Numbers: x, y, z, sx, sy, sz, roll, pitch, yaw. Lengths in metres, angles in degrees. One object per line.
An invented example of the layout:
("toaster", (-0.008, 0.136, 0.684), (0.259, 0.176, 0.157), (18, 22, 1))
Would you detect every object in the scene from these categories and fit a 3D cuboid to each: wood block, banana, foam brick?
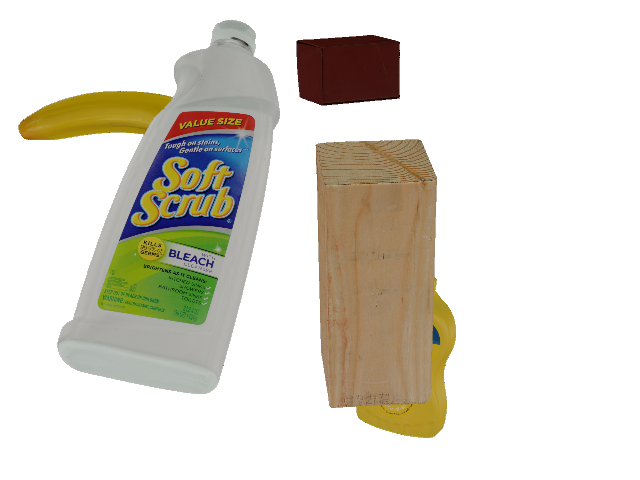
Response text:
("wood block", (0.045, 0.028, 0.894), (0.090, 0.206, 0.091), (-3, 26, -3))
("banana", (-0.171, -0.104, 0.944), (0.198, 0.037, 0.069), (12, 48, 19))
("foam brick", (0.024, -0.149, 0.933), (0.078, 0.051, 0.053), (-8, 20, -23))

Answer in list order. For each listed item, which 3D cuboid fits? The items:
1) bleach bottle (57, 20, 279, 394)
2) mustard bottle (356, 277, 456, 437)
("bleach bottle", (-0.087, -0.033, 0.689), (0.102, 0.250, 0.068), (12, -24, -4))
("mustard bottle", (0.096, 0.111, 1.150), (0.096, 0.192, 0.058), (12, 14, 24))
